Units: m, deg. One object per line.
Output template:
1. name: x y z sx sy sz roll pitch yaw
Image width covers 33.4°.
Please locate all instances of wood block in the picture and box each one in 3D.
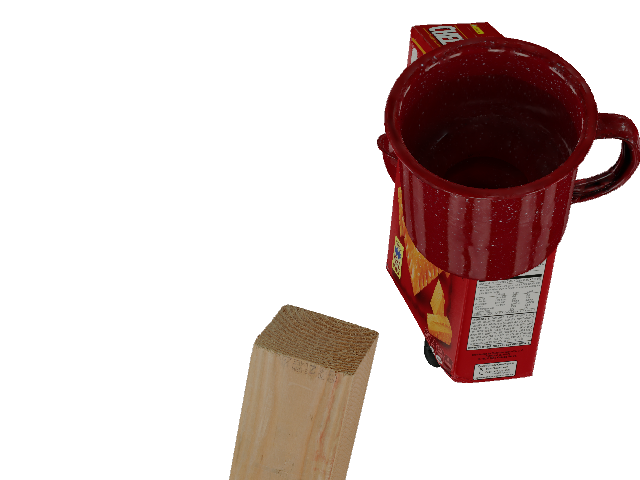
1. wood block: -0.021 0.174 0.937 0.090 0.206 0.090 16 24 11

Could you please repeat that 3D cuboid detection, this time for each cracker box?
1. cracker box: 0.107 -0.029 0.776 0.072 0.214 0.164 -5 32 -13

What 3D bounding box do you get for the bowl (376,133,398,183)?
1. bowl: 0.143 -0.083 1.284 0.162 0.055 0.162 7 23 -3

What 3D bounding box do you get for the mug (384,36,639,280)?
1. mug: 0.090 -0.036 0.501 0.117 0.093 0.081 -7 -34 3

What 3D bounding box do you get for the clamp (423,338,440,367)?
1. clamp: 0.117 0.030 0.982 0.039 0.171 0.120 -12 12 35
